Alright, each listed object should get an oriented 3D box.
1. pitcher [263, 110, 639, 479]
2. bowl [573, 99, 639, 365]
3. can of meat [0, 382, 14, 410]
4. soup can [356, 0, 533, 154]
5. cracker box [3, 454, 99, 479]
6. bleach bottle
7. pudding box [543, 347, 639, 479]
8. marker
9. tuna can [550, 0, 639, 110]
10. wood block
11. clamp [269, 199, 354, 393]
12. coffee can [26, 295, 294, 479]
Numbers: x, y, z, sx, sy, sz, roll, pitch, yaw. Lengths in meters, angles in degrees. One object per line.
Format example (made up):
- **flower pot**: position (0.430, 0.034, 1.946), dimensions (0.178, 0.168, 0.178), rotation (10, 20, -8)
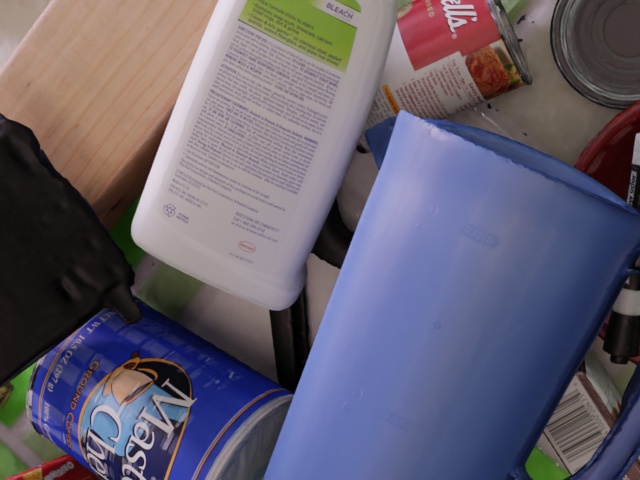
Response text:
- **pitcher**: position (0.063, 0.072, 0.517), dimensions (0.144, 0.149, 0.243), rotation (19, 101, -20)
- **bowl**: position (0.210, -0.007, 0.575), dimensions (0.162, 0.055, 0.162), rotation (3, 101, 14)
- **can of meat**: position (-0.249, 0.091, 0.688), dimensions (0.084, 0.057, 0.102), rotation (45, 150, -1)
- **soup can**: position (0.057, -0.097, 0.590), dimensions (0.102, 0.068, 0.068), rotation (-22, 94, 17)
- **cracker box**: position (-0.241, 0.223, 0.633), dimensions (0.214, 0.164, 0.072), rotation (-39, 78, 20)
- **bleach bottle**: position (-0.006, -0.093, 0.533), dimensions (0.102, 0.068, 0.251), rotation (25, 112, -5)
- **pudding box**: position (0.159, 0.115, 0.593), dimensions (0.039, 0.090, 0.113), rotation (-31, 91, 15)
- **marker**: position (0.163, 0.006, 0.549), dimensions (0.020, 0.020, 0.121), rotation (8, 103, 12)
- **tuna can**: position (0.168, -0.113, 0.577), dimensions (0.086, 0.033, 0.086), rotation (3, 101, 13)
- **wood block**: position (-0.124, -0.085, 0.625), dimensions (0.090, 0.090, 0.206), rotation (43, 107, 3)
- **clamp**: position (-0.004, 0.001, 0.638), dimensions (0.120, 0.039, 0.171), rotation (-26, 93, 16)
- **coffee can**: position (-0.086, 0.106, 0.624), dimensions (0.140, 0.102, 0.103), rotation (27, 106, 28)
